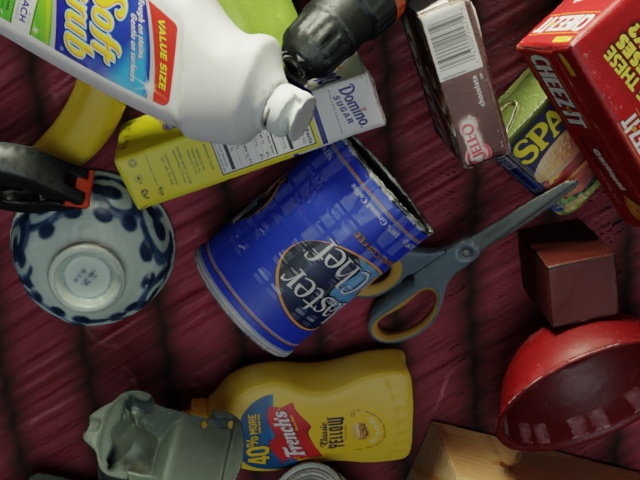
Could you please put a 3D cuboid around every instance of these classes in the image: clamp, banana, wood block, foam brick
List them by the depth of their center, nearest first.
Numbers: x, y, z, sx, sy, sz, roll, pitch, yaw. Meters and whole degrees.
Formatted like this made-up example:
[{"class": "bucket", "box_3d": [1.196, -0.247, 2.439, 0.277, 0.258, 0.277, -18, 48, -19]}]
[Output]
[{"class": "clamp", "box_3d": [-0.244, -0.044, 0.726, 0.171, 0.120, 0.039, 14, 75, -17]}, {"class": "banana", "box_3d": [-0.160, -0.119, 0.731, 0.069, 0.037, 0.198, 22, 108, -15]}, {"class": "foam brick", "box_3d": [0.187, 0.024, 0.809, 0.053, 0.078, 0.051, -11, 112, -2]}, {"class": "wood block", "box_3d": [0.181, 0.231, 0.887, 0.206, 0.091, 0.090, 16, 109, -13]}]

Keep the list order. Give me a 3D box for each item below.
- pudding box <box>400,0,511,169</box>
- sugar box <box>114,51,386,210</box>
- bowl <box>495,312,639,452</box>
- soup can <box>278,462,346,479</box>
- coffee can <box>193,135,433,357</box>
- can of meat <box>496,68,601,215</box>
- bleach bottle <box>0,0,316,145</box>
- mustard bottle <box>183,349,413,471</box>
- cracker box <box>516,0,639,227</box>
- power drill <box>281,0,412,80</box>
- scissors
[{"class": "pudding box", "box_3d": [0.090, -0.115, 0.733, 0.039, 0.090, 0.113, -19, 113, -1]}, {"class": "sugar box", "box_3d": [-0.049, -0.080, 0.730, 0.176, 0.093, 0.048, -22, 113, 2]}, {"class": "bowl", "box_3d": [0.205, 0.103, 0.835, 0.162, 0.055, 0.162, -12, 144, -9]}, {"class": "soup can", "box_3d": [0.008, 0.226, 0.856, 0.068, 0.068, 0.102, -30, 141, 6]}, {"class": "coffee can", "box_3d": [-0.005, 0.001, 0.763, 0.140, 0.103, 0.102, -41, 111, 10]}, {"class": "can of meat", "box_3d": [0.176, -0.080, 0.777, 0.083, 0.057, 0.102, 37, 105, -22]}, {"class": "bleach bottle", "box_3d": [-0.111, -0.136, 0.649, 0.251, 0.068, 0.103, 29, 111, 17]}, {"class": "mustard bottle", "box_3d": [-0.025, 0.138, 0.842, 0.191, 0.058, 0.096, -5, 126, -4]}, {"class": "cracker box", "box_3d": [0.259, -0.133, 0.722, 0.213, 0.072, 0.164, -42, 112, -11]}, {"class": "power drill", "box_3d": [-0.001, -0.218, 0.665, 0.184, 0.057, 0.187, -48, 113, -22]}, {"class": "scissors", "box_3d": [0.089, 0.001, 0.797, 0.096, 0.016, 0.202, 34, 119, -10]}]
